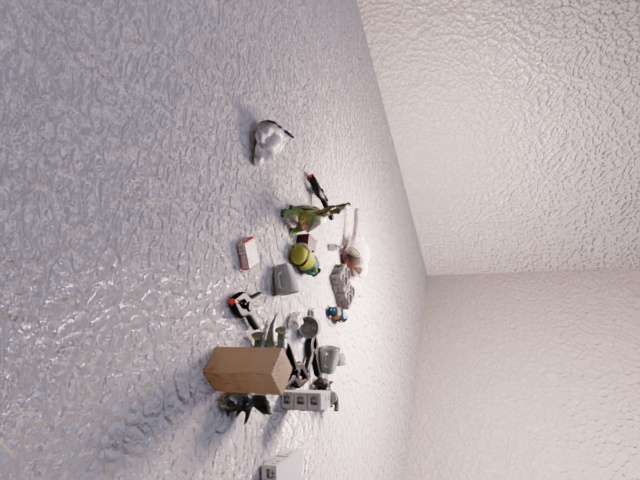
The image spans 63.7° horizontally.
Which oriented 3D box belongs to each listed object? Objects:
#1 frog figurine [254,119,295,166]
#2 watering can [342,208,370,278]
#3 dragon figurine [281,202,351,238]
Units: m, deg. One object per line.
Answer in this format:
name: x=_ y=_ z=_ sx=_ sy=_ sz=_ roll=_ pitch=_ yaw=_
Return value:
frog figurine: x=-0.181 y=-0.323 z=1.749 sx=0.160 sy=0.123 sz=0.136 roll=-55 pitch=162 yaw=-1
watering can: x=0.175 y=0.035 z=2.502 sx=0.228 sy=0.104 sz=0.343 roll=-42 pitch=124 yaw=-62
dragon figurine: x=0.006 y=-0.098 z=1.948 sx=0.416 sy=0.242 sz=0.121 roll=-39 pitch=117 yaw=-62
